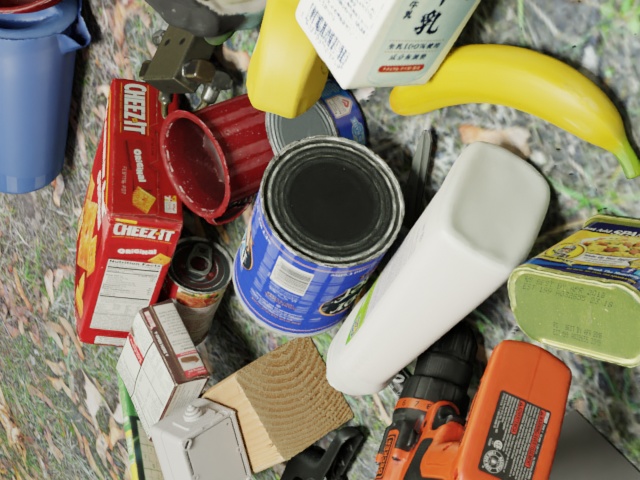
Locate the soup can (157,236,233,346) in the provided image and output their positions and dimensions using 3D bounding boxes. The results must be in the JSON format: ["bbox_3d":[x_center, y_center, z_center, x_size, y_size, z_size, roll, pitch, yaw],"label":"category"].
[{"bbox_3d":[-0.129,0.053,1.051,0.068,0.068,0.102,49,142,20],"label":"soup can"}]

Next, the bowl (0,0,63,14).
[{"bbox_3d":[-0.272,-0.271,0.997,0.162,0.162,0.055,50,176,20],"label":"bowl"}]

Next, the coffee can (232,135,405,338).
[{"bbox_3d":[-0.005,0.001,0.793,0.103,0.102,0.140,54,156,14],"label":"coffee can"}]

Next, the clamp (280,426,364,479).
[{"bbox_3d":[0.010,0.246,1.005,0.172,0.039,0.120,142,120,-61],"label":"clamp"}]

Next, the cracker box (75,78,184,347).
[{"bbox_3d":[-0.185,-0.021,1.015,0.214,0.072,0.164,117,152,-49],"label":"cracker box"}]

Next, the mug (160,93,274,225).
[{"bbox_3d":[-0.074,-0.065,0.897,0.093,0.081,0.117,33,135,36],"label":"mug"}]

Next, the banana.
[{"bbox_3d":[0.114,-0.091,0.679,0.198,0.037,0.070,24,128,42],"label":"banana"}]

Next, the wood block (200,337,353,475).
[{"bbox_3d":[-0.070,0.174,1.031,0.091,0.090,0.206,60,144,4],"label":"wood block"}]

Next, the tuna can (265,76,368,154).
[{"bbox_3d":[-0.003,-0.085,0.835,0.086,0.033,0.086,30,132,39],"label":"tuna can"}]

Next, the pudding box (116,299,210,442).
[{"bbox_3d":[-0.150,0.124,1.007,0.090,0.039,0.114,59,145,25],"label":"pudding box"}]

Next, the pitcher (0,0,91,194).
[{"bbox_3d":[-0.330,-0.169,1.120,0.149,0.144,0.243,61,151,32],"label":"pitcher"}]

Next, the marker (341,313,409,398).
[{"bbox_3d":[0.057,0.106,0.888,0.121,0.020,0.020,53,143,16],"label":"marker"}]

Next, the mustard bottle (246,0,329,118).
[{"bbox_3d":[-0.005,-0.184,0.730,0.058,0.096,0.192,18,132,2],"label":"mustard bottle"}]

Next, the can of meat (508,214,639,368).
[{"bbox_3d":[0.176,0.028,0.633,0.102,0.083,0.057,11,119,48],"label":"can of meat"}]

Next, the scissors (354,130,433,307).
[{"bbox_3d":[0.076,0.016,0.812,0.096,0.016,0.202,48,142,20],"label":"scissors"}]

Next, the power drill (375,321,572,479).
[{"bbox_3d":[0.096,0.123,0.712,0.057,0.184,0.188,22,158,-8],"label":"power drill"}]

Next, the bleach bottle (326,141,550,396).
[{"bbox_3d":[0.066,0.041,0.766,0.068,0.102,0.251,32,142,-3],"label":"bleach bottle"}]
